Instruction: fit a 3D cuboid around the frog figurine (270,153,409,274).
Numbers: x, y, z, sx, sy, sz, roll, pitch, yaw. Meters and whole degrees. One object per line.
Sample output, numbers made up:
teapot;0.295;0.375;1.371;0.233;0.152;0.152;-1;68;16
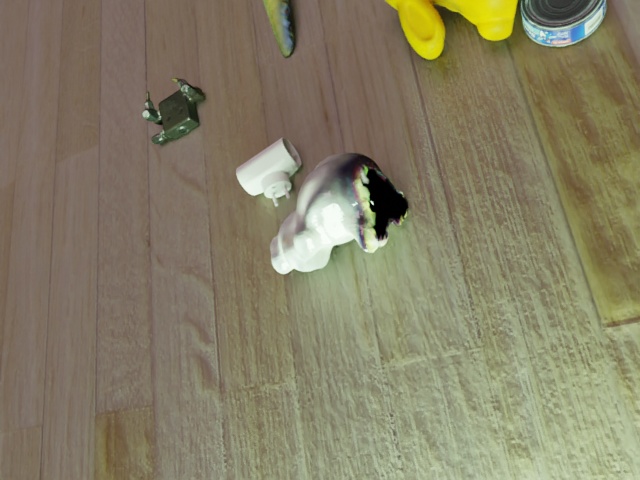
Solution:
frog figurine;0.002;-0.030;0.589;0.158;0.120;0.141;-13;38;33

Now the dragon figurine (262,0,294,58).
dragon figurine;-0.119;-0.477;0.804;0.243;0.122;0.410;5;93;48
